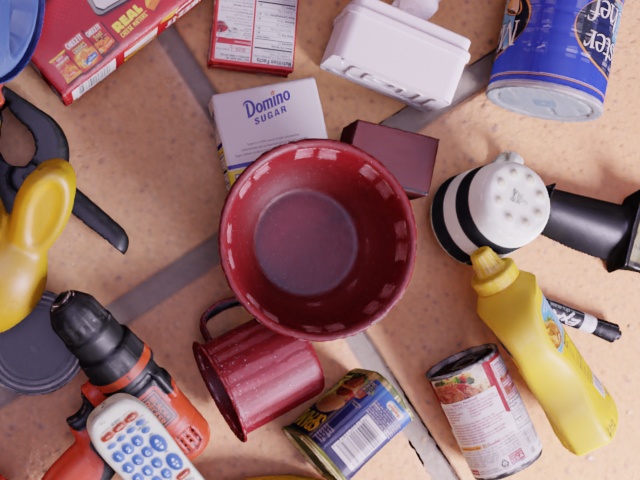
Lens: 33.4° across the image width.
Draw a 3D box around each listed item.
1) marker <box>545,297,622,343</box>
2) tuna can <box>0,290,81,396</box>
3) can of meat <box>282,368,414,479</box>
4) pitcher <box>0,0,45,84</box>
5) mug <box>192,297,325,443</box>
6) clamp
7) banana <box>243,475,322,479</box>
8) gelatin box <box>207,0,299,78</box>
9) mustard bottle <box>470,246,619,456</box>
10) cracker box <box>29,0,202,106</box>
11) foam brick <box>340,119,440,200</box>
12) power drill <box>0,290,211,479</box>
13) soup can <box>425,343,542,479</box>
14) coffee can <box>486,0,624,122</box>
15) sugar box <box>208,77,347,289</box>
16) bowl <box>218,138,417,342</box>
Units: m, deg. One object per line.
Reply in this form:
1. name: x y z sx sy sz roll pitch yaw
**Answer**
1. marker: 0.221 0.068 0.975 0.121 0.020 0.020 21 84 -10
2. tuna can: -0.233 0.083 0.875 0.086 0.034 0.086 1 87 -12
3. can of meat: 0.024 0.154 0.890 0.084 0.102 0.057 -41 96 -12
4. pitcher: -0.339 -0.177 0.778 0.243 0.149 0.145 6 121 17
5. mug: -0.055 0.099 0.889 0.081 0.093 0.117 -26 66 -16
6. clamp: -0.246 -0.041 0.877 0.120 0.039 0.171 -28 91 -15
7. banana: -0.043 0.233 0.908 0.197 0.037 0.069 -9 108 -10
8. gelatin box: -0.057 -0.189 0.924 0.073 0.030 0.089 5 86 -13
9. mustard bottle: 0.185 0.086 0.915 0.058 0.096 0.191 -29 104 18
10. cracker box: -0.215 -0.242 0.874 0.164 0.072 0.213 -41 95 -11
11. foam brick: 0.056 -0.069 0.931 0.078 0.053 0.051 12 85 -12
12. power drill: -0.201 0.153 0.843 0.187 0.057 0.184 -40 117 -7
13. soup can: 0.144 0.150 0.931 0.068 0.068 0.102 -26 93 -12
14. coffee can: 0.211 -0.186 0.941 0.102 0.103 0.140 14 85 -11
15. sugar box: -0.033 -0.044 0.916 0.093 0.048 0.176 -11 87 -12
16. bowl: -0.006 0.001 0.865 0.162 0.055 0.162 1 86 -12
